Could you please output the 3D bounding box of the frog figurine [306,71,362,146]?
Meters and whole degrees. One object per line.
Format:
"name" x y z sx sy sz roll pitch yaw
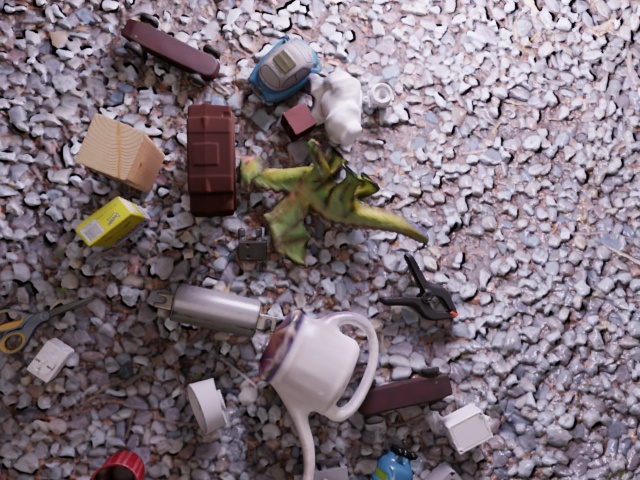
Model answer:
"frog figurine" 0.049 -0.261 1.038 0.123 0.162 0.135 -7 125 -36

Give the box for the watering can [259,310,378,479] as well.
"watering can" -0.022 0.288 1.014 0.224 0.103 0.352 30 74 -4

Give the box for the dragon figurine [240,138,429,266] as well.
"dragon figurine" 0.003 -0.054 1.069 0.410 0.123 0.241 42 100 -1
